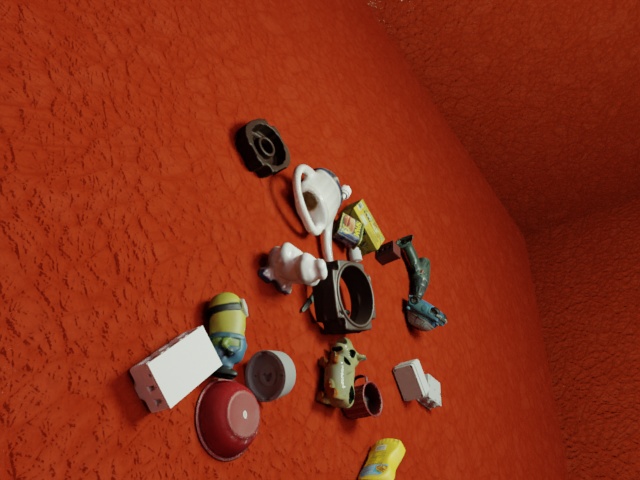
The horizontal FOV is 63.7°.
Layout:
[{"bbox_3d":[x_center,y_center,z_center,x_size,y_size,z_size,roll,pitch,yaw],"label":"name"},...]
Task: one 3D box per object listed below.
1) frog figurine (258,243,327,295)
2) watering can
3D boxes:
[{"bbox_3d":[-0.056,0.062,1.312,0.136,0.158,0.125,54,31,-19],"label":"frog figurine"},{"bbox_3d":[0.005,-0.079,1.567,0.229,0.103,0.343,-53,127,-55],"label":"watering can"}]
